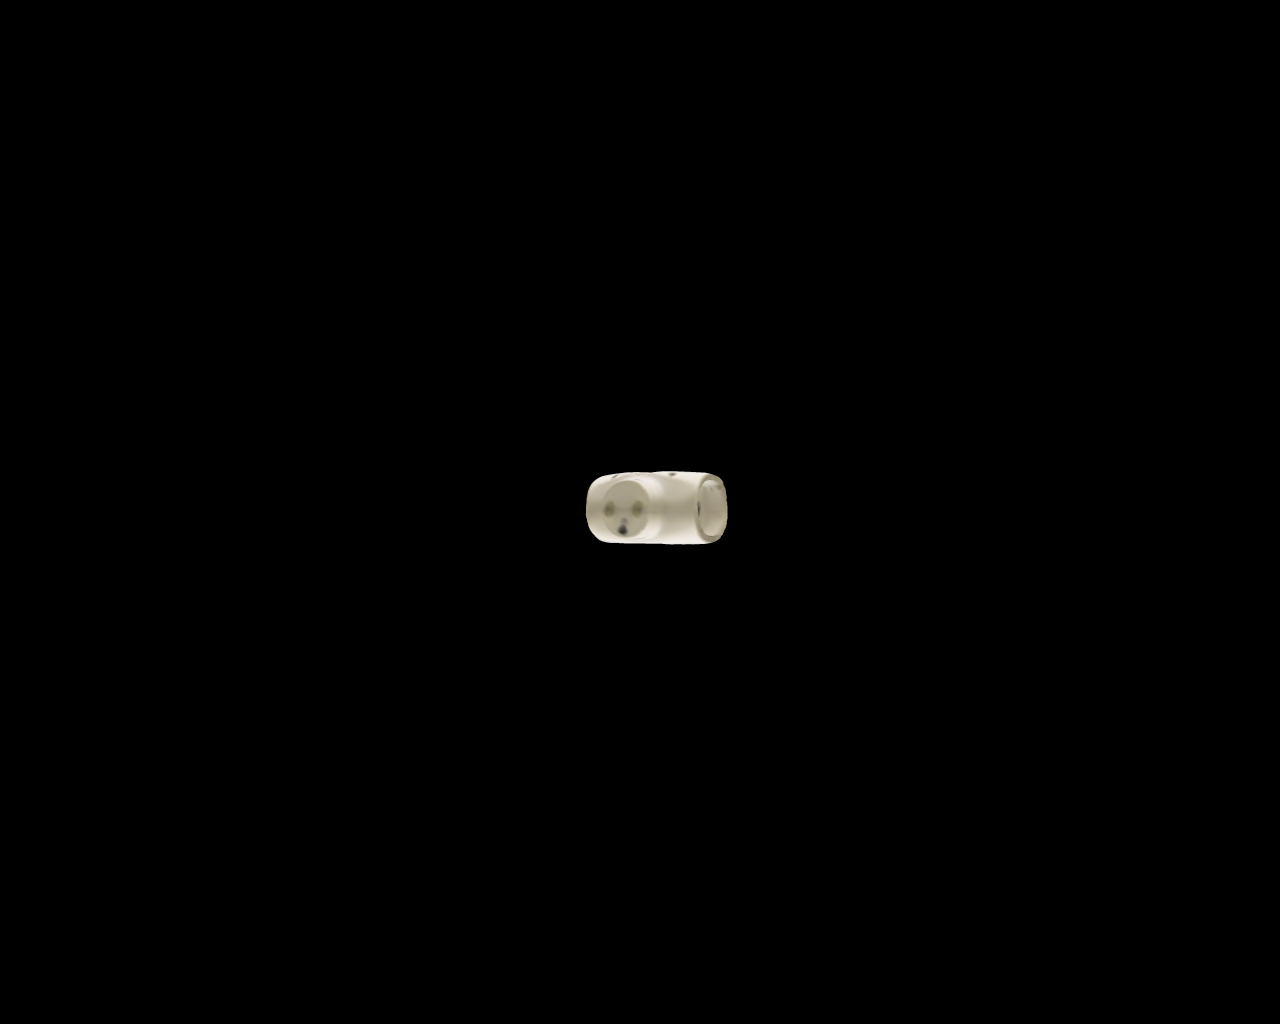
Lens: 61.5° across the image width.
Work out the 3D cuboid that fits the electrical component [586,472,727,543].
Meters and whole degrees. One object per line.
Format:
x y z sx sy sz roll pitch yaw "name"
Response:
0.001 -0.003 0.650 0.077 0.043 0.079 0 0 32 "electrical component"
